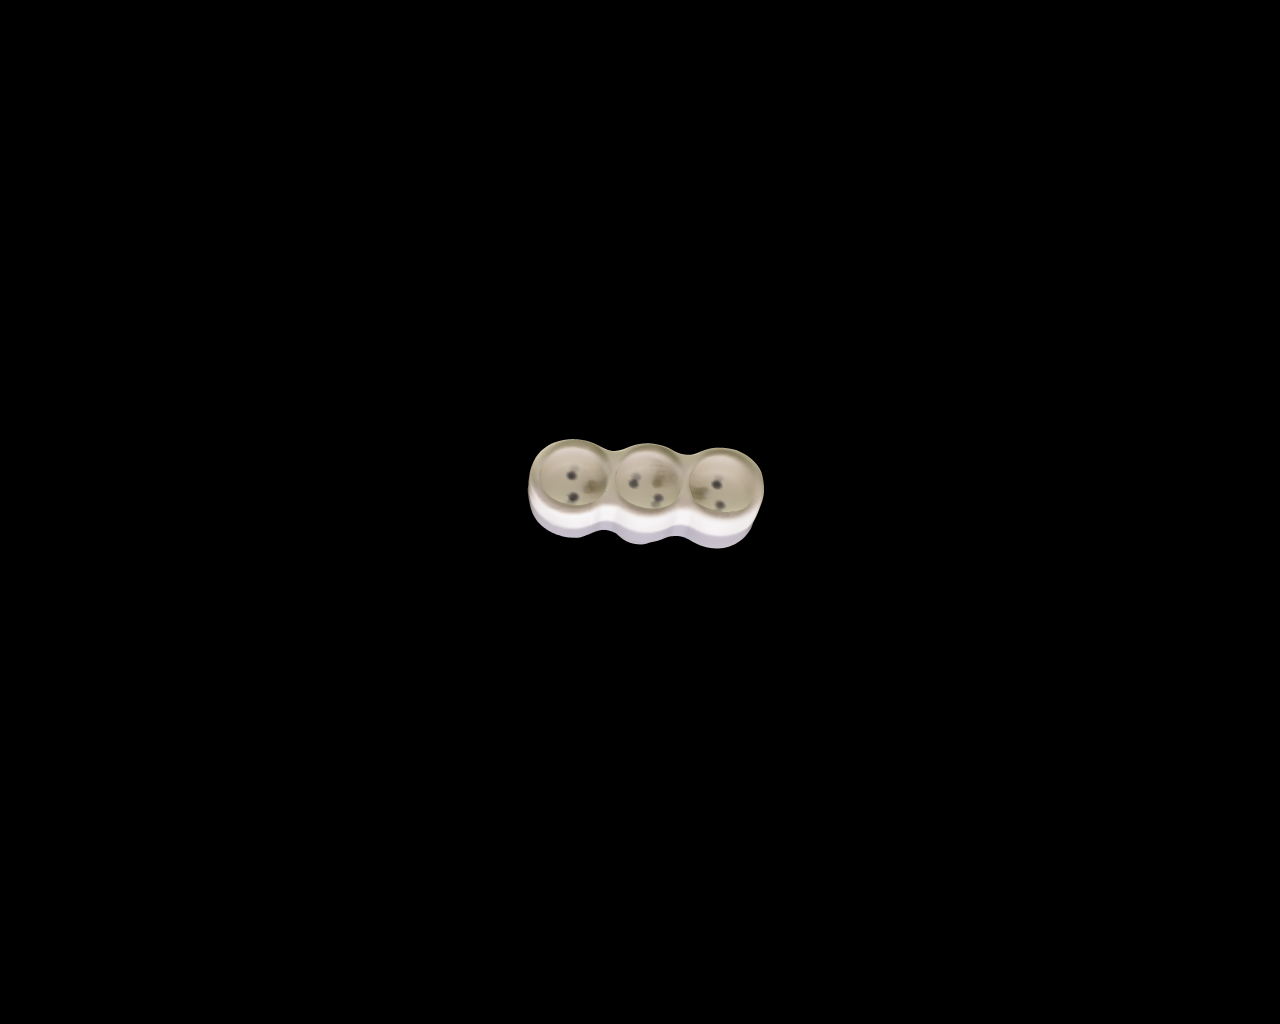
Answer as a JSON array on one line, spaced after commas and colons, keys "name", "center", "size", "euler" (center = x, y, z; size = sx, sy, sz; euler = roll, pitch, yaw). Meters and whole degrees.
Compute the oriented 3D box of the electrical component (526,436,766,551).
[{"name": "electrical component", "center": [0.001, -0.003, 0.650], "size": [0.138, 0.052, 0.073], "euler": [4, -28, -7]}]
